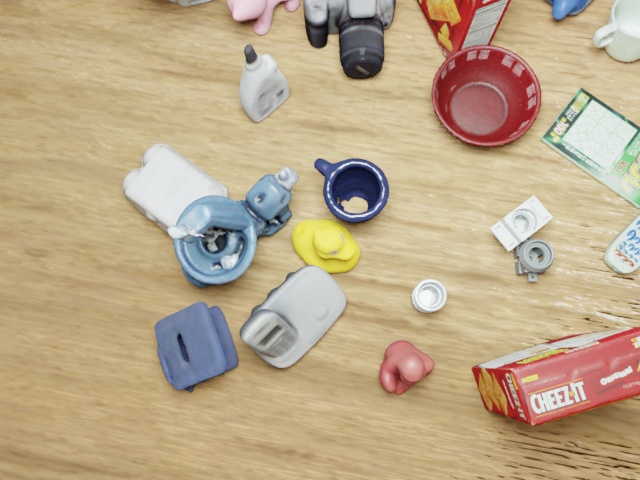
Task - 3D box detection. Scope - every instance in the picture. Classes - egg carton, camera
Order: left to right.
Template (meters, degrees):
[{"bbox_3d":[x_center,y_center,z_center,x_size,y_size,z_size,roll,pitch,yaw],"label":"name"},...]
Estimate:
[{"bbox_3d":[-0.216,-0.069,0.851,0.150,0.069,0.107,35,82,8],"label":"egg carton"},{"bbox_3d":[0.046,-0.326,0.875,0.143,0.101,0.137,-2,79,2],"label":"camera"}]

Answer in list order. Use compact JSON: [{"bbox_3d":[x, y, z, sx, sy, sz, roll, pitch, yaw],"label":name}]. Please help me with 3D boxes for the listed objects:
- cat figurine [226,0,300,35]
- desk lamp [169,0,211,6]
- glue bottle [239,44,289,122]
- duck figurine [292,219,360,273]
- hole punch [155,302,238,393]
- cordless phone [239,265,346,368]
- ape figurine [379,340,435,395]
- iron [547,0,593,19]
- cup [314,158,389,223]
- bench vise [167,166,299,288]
[{"bbox_3d":[-0.095,-0.381,0.883,0.128,0.118,0.067,-45,80,-6],"label":"cat figurine"},{"bbox_3d":[-0.216,-0.441,0.851,0.118,0.213,0.203,-11,79,0],"label":"desk lamp"},{"bbox_3d":[-0.088,-0.233,0.825,0.078,0.173,0.037,-40,80,-5],"label":"glue bottle"},{"bbox_3d":[0.008,0.003,0.820,0.104,0.086,0.077,26,81,7],"label":"duck figurine"},{"bbox_3d":[-0.177,0.150,0.796,0.101,0.091,0.108,-21,79,-2],"label":"hole punch"},{"bbox_3d":[-0.038,0.096,0.753,0.094,0.185,0.148,41,83,9],"label":"cordless phone"},{"bbox_3d":[0.119,0.174,0.779,0.078,0.092,0.076,-6,79,1],"label":"ape figurine"},{"bbox_3d":[0.423,-0.468,0.868,0.118,0.141,0.258,43,83,9],"label":"iron"},{"bbox_3d":[0.040,-0.069,0.828,0.117,0.095,0.092,36,82,9],"label":"cup"},{"bbox_3d":[-0.126,-0.035,0.764,0.121,0.220,0.207,29,81,8],"label":"bench vise"}]
